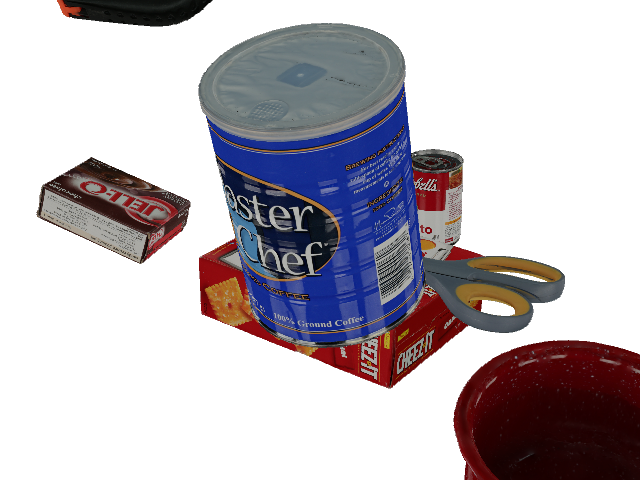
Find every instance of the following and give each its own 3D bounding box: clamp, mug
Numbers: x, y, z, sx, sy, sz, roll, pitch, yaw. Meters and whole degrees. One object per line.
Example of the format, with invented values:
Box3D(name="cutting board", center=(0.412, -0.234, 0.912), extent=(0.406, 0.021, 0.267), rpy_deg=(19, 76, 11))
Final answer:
Box3D(name="clamp", center=(-0.072, -0.192, 0.708), extent=(0.210, 0.164, 0.036), rpy_deg=(-32, -16, -9))
Box3D(name="mug", center=(0.106, 0.098, 0.391), extent=(0.117, 0.081, 0.093), rpy_deg=(5, 36, 9))

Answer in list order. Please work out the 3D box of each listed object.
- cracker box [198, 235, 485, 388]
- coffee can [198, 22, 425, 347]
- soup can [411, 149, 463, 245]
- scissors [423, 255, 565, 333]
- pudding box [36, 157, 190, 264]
Box3D(name="cracker box", center=(0.020, 0.043, 0.986), extent=(0.214, 0.072, 0.163), rpy_deg=(19, 31, 32))
Box3D(name="coffee can", center=(0.000, -0.028, 0.565), extent=(0.103, 0.140, 0.103), rpy_deg=(-6, 38, 5))
Box3D(name="soup can", center=(0.134, -0.049, 1.270), extent=(0.068, 0.102, 0.068), rpy_deg=(-1, 26, 0))
Box3D(name="scissors", center=(0.068, 0.029, 0.751), extent=(0.202, 0.016, 0.096), rpy_deg=(5, 28, 12))
Box3D(name="pudding box", center=(-0.190, -0.029, 0.987), extent=(0.113, 0.039, 0.090), rpy_deg=(22, 25, 10))
